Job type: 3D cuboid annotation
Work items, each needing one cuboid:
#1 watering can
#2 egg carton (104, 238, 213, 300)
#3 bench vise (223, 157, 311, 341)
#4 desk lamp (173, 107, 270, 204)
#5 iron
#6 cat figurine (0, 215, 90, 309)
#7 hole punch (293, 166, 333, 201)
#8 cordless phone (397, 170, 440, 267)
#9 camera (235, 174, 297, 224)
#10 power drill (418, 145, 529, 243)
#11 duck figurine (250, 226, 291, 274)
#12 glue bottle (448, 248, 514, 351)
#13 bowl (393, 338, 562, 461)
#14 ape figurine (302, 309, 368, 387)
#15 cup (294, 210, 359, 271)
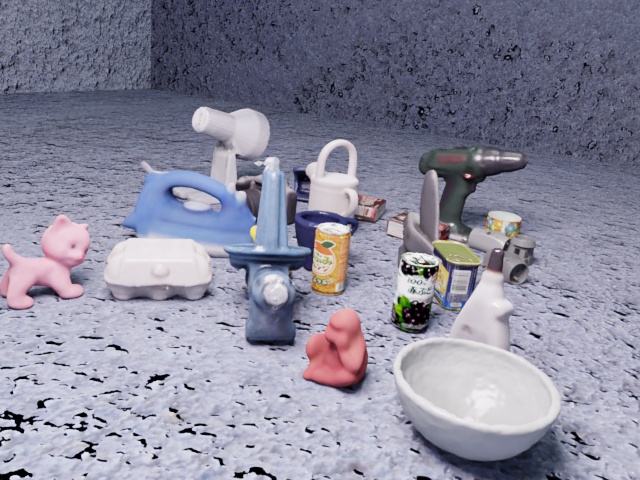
[{"bbox_3d":[0.024,-0.112,1.181,0.172,0.194,0.101,19,23,33],"label":"watering can"},{"bbox_3d":[-0.235,0.043,0.838,0.150,0.069,0.107,1,20,-16],"label":"egg carton"},{"bbox_3d":[-0.054,0.010,0.760,0.122,0.220,0.206,-4,22,-28],"label":"bench vise"},{"bbox_3d":[-0.224,-0.201,1.328,0.117,0.213,0.204,21,24,37],"label":"desk lamp"},{"bbox_3d":[-0.211,-0.056,1.021,0.258,0.141,0.119,9,19,7],"label":"iron"},{"bbox_3d":[-0.370,0.020,0.785,0.067,0.118,0.128,22,25,39],"label":"cat figurine"},{"bbox_3d":[-0.016,-0.145,1.425,0.108,0.091,0.101,9,19,6],"label":"hole punch"},{"bbox_3d":[0.199,-0.042,1.050,0.094,0.185,0.147,7,19,2],"label":"cordless phone"},{"bbox_3d":[-0.138,-0.090,1.207,0.142,0.101,0.137,20,23,35],"label":"camera"},{"bbox_3d":[0.316,-0.105,1.236,0.228,0.208,0.076,18,22,30],"label":"power drill"},{"bbox_3d":[-0.086,0.011,0.954,0.078,0.086,0.104,-8,24,-36],"label":"duck figurine"},{"bbox_3d":[0.195,0.092,0.677,0.037,0.173,0.077,-10,24,-39],"label":"glue bottle"},{"bbox_3d":[0.153,0.171,0.585,0.167,0.075,0.167,6,19,-2],"label":"bowl"},{"bbox_3d":[0.024,0.121,0.660,0.076,0.092,0.077,-3,21,-26],"label":"ape figurine"},{"bbox_3d":[0.009,0.004,0.994,0.118,0.095,0.091,-3,21,-25],"label":"cup"}]
